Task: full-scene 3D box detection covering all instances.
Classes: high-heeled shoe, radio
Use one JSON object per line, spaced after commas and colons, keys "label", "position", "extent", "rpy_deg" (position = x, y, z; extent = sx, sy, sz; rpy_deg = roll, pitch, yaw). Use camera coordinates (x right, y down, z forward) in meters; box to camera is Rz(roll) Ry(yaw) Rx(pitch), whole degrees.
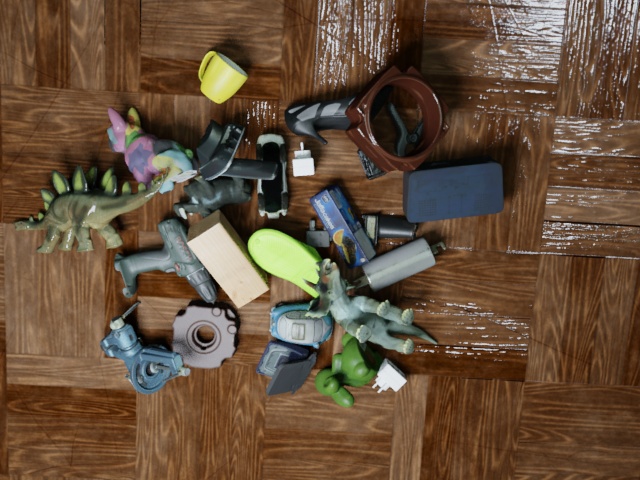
{"label": "high-heeled shoe", "position": [0.039, -0.319, 1.275], "extent": [0.249, 0.086, 0.145], "rpy_deg": [-38, 65, -13]}
{"label": "radio", "position": [0.312, -0.121, 1.270], "extent": [0.230, 0.073, 0.131], "rpy_deg": [-7, 114, -1]}

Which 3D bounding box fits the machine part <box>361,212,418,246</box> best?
{"label": "machine part", "position": [0.169, -0.027, 1.310], "extent": [0.139, 0.039, 0.084], "rpy_deg": [1, 89, 13]}

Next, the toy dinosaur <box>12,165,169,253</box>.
{"label": "toy dinosaur", "position": [-0.532, -0.072, 1.237], "extent": [0.472, 0.105, 0.198], "rpy_deg": [-5, 96, 20]}

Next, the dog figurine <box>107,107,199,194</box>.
{"label": "dog figurine", "position": [-0.398, -0.220, 1.243], "extent": [0.192, 0.108, 0.219], "rpy_deg": [-26, 92, 30]}

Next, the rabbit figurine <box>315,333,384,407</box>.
{"label": "rabbit figurine", "position": [0.061, 0.336, 1.320], "extent": [0.170, 0.159, 0.121], "rpy_deg": [-39, 106, 20]}

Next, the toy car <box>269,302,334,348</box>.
{"label": "toy car", "position": [-0.045, 0.207, 1.314], "extent": [0.162, 0.103, 0.109], "rpy_deg": [4, 97, -3]}

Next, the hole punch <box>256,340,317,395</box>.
{"label": "hole punch", "position": [-0.088, 0.313, 1.332], "extent": [0.115, 0.092, 0.142], "rpy_deg": [5, 119, -40]}

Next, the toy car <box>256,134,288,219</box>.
{"label": "toy car", "position": [-0.115, -0.152, 1.289], "extent": [0.073, 0.056, 0.201], "rpy_deg": [-2, 99, -7]}

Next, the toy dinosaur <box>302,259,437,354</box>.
{"label": "toy dinosaur", "position": [0.110, 0.184, 1.284], "extent": [0.404, 0.192, 0.131], "rpy_deg": [36, 79, -43]}

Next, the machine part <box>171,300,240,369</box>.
{"label": "machine part", "position": [-0.286, 0.236, 1.340], "extent": [0.179, 0.056, 0.179], "rpy_deg": [0, 98, 1]}

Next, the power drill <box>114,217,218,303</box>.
{"label": "power drill", "position": [-0.379, 0.074, 1.306], "extent": [0.207, 0.086, 0.231], "rpy_deg": [-18, 96, 6]}

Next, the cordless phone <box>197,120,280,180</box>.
{"label": "cordless phone", "position": [-0.175, -0.199, 1.226], "extent": [0.184, 0.146, 0.088], "rpy_deg": [8, 142, 7]}

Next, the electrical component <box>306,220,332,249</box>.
{"label": "electrical component", "position": [-0.003, -0.004, 1.325], "extent": [0.063, 0.021, 0.094], "rpy_deg": [1, 98, -1]}

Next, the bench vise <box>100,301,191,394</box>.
{"label": "bench vise", "position": [-0.410, 0.279, 1.291], "extent": [0.241, 0.129, 0.223], "rpy_deg": [1, 108, 33]}

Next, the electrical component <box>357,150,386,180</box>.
{"label": "electrical component", "position": [0.116, -0.205, 1.272], "extent": [0.048, 0.075, 0.119], "rpy_deg": [-22, 102, 3]}

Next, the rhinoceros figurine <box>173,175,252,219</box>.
{"label": "rhinoceros figurine", "position": [-0.259, -0.107, 1.289], "extent": [0.190, 0.073, 0.112], "rpy_deg": [-14, 104, 2]}

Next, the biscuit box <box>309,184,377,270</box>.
{"label": "biscuit box", "position": [0.056, -0.033, 1.293], "extent": [0.063, 0.059, 0.202], "rpy_deg": [-27, 96, 34]}

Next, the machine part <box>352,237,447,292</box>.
{"label": "machine part", "position": [0.190, 0.059, 1.307], "extent": [0.243, 0.079, 0.079], "rpy_deg": [-26, 97, 3]}

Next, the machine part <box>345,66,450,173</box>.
{"label": "machine part", "position": [0.174, -0.267, 1.197], "extent": [0.201, 0.087, 0.201], "rpy_deg": [43, 80, -16]}
